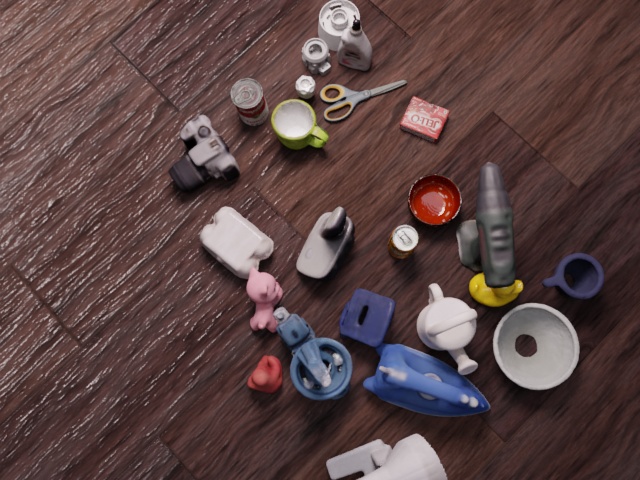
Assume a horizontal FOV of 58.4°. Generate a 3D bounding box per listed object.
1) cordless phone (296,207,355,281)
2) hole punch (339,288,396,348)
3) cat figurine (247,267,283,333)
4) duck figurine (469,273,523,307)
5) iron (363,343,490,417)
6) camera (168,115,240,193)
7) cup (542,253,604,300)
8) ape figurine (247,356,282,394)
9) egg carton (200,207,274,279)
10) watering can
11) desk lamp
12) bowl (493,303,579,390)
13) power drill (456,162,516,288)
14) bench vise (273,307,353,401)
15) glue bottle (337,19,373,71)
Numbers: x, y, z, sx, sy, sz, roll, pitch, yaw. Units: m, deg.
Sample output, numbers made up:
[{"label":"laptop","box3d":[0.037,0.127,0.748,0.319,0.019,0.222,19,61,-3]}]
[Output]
[{"label":"cordless phone","box3d":[0.011,0.004,1.145,0.094,0.185,0.148,23,81,7]},{"label":"hole punch","box3d":[0.094,0.160,1.161,0.101,0.091,0.109,20,81,6]},{"label":"cat figurine","box3d":[-0.115,0.122,1.163,0.067,0.118,0.128,1,79,3]},{"label":"duck figurine","box3d":[0.361,0.096,1.165,0.104,0.086,0.077,1,79,3]},{"label":"iron","box3d":[0.220,0.285,1.108,0.258,0.141,0.119,18,81,6]},{"label":"camera","box3d":[-0.265,-0.178,1.232,0.137,0.101,0.143,-34,80,-4]},{"label":"cup","box3d":[0.498,0.081,1.158,0.117,0.095,0.091,-13,79,0]},{"label":"ape figurine","box3d":[-0.112,0.273,1.148,0.078,0.092,0.076,-27,79,-3]},{"label":"egg carton","box3d":[-0.177,0.007,1.211,0.150,0.069,0.107,37,83,8]},{"label":"watering can","box3d":[0.253,0.168,1.101,0.101,0.194,0.173,-41,80,-5]},{"label":"desk lamp","box3d":[0.118,0.438,1.046,0.203,0.213,0.118,-22,79,-2]},{"label":"bowl","box3d":[0.422,0.213,1.147,0.167,0.075,0.167,0,79,2]},{"label":"power drill","box3d":[0.326,-0.016,1.125,0.075,0.208,0.229,-7,79,1]},{"label":"bench vise","box3d":[-0.028,0.225,1.088,0.207,0.220,0.121,33,83,8]},{"label":"glue bottle","box3d":[0.075,-0.424,1.228,0.078,0.173,0.037,14,80,5]}]
